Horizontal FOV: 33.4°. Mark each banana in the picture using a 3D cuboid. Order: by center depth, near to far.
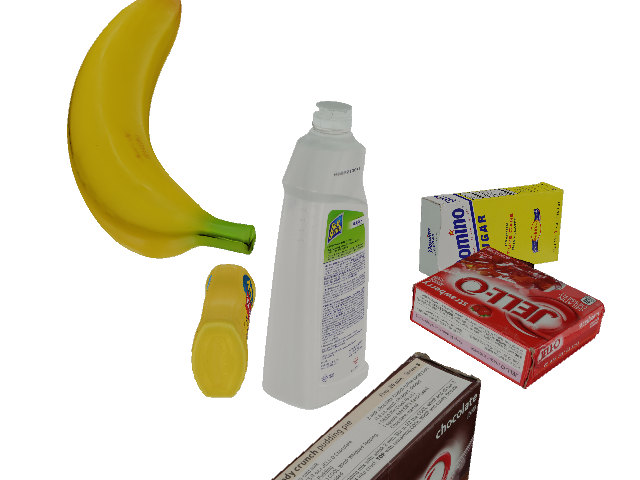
[{"bbox_3d":[-0.084,-0.055,0.500,0.069,0.037,0.198,-5,46,-16],"label":"banana"}]

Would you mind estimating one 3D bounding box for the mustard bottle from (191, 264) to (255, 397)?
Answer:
[{"bbox_3d":[-0.103,0.081,1.170,0.058,0.096,0.191,0,28,0],"label":"mustard bottle"}]

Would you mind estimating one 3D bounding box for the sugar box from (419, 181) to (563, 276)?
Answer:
[{"bbox_3d":[0.201,-0.012,1.255,0.175,0.093,0.048,-9,19,-28],"label":"sugar box"}]

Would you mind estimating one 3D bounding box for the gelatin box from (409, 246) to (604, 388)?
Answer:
[{"bbox_3d":[0.110,0.042,0.632,0.073,0.030,0.089,-24,40,-39],"label":"gelatin box"}]

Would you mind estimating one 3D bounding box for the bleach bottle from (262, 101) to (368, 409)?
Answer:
[{"bbox_3d":[0.005,0.009,0.885,0.068,0.251,0.102,18,24,30],"label":"bleach bottle"}]

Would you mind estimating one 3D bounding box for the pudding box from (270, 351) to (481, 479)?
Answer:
[{"bbox_3d":[0.022,0.114,0.455,0.039,0.090,0.113,24,40,29],"label":"pudding box"}]

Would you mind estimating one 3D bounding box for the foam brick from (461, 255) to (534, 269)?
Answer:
[{"bbox_3d":[0.172,0.057,1.047,0.051,0.078,0.053,-11,19,-34],"label":"foam brick"}]
